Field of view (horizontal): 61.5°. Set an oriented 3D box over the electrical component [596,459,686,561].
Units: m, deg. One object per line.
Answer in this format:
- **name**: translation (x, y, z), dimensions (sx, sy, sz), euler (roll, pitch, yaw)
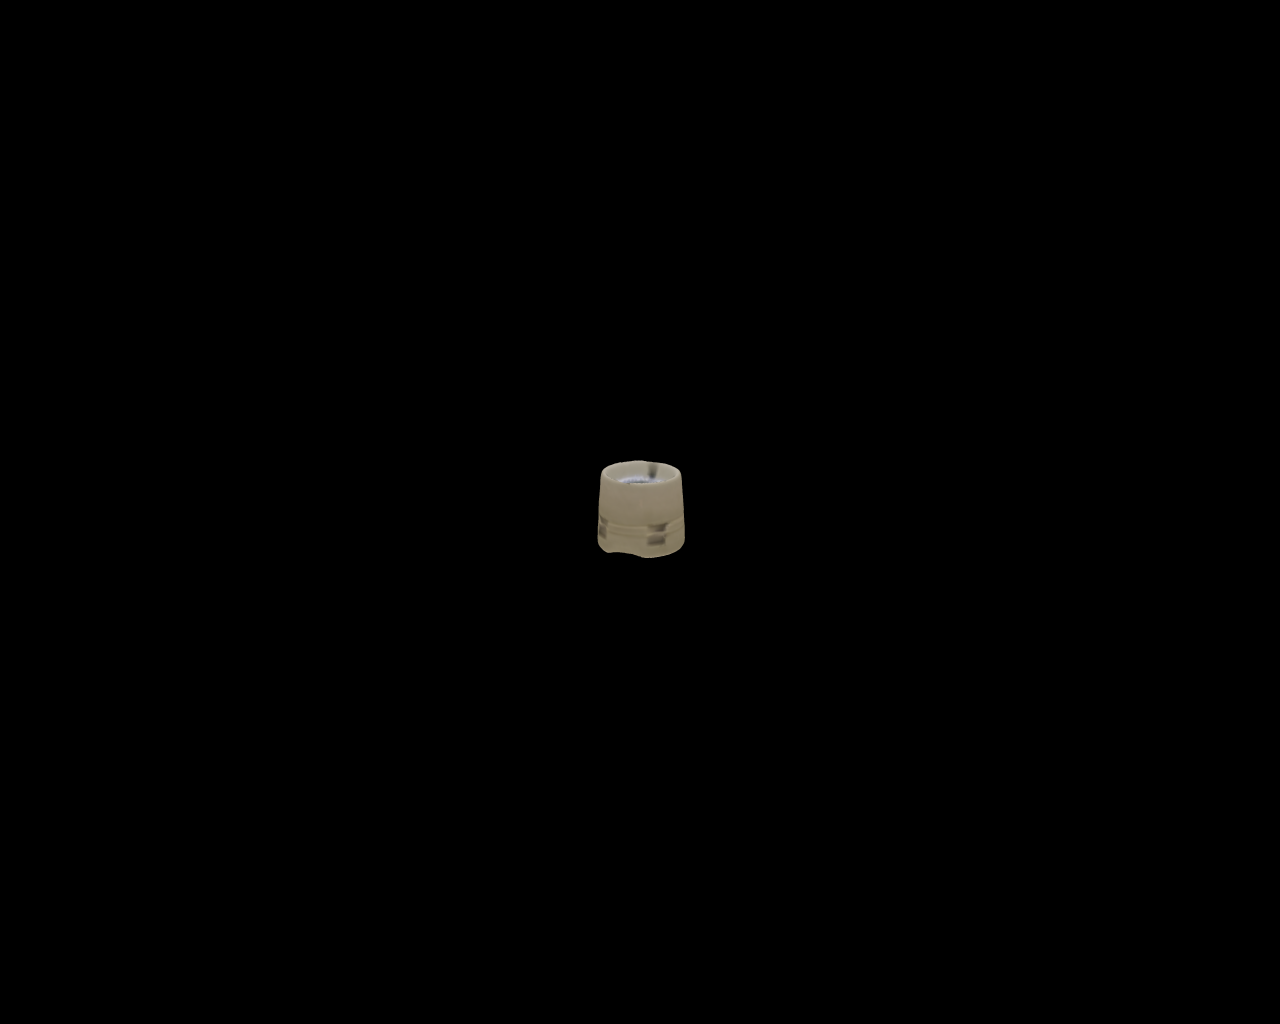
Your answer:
- **electrical component**: translation (0.001, -0.003, 0.650), dimensions (0.055, 0.047, 0.055), euler (0, 20, 0)
